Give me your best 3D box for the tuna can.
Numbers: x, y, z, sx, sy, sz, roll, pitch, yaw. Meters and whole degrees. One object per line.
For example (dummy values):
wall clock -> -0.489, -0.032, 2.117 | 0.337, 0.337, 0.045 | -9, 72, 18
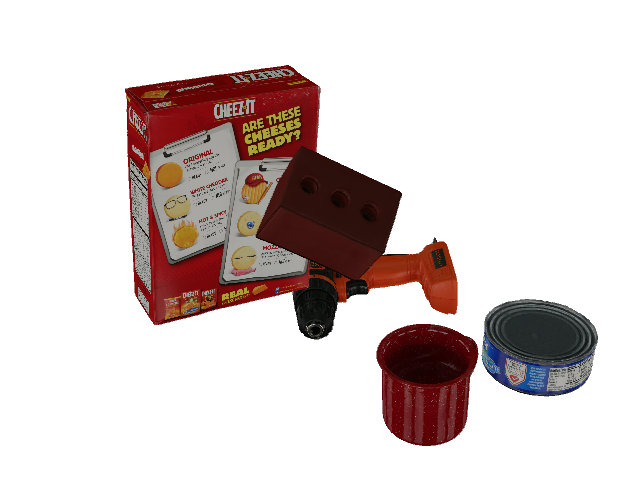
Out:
tuna can -> 0.168, 0.082, 0.823 | 0.086, 0.034, 0.086 | 1, 30, -1

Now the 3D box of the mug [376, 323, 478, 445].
mug -> 0.108, 0.134, 1.015 | 0.093, 0.081, 0.117 | 27, 43, 37

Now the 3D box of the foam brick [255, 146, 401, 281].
foam brick -> 0.005, -0.017, 0.718 | 0.078, 0.053, 0.051 | 24, -30, -8

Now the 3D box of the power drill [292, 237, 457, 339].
power drill -> 0.061, 0.053, 1.234 | 0.187, 0.057, 0.184 | -2, 28, 0

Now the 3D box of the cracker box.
cracker box -> -0.091, -0.043, 0.982 | 0.164, 0.214, 0.072 | -13, 33, -25
